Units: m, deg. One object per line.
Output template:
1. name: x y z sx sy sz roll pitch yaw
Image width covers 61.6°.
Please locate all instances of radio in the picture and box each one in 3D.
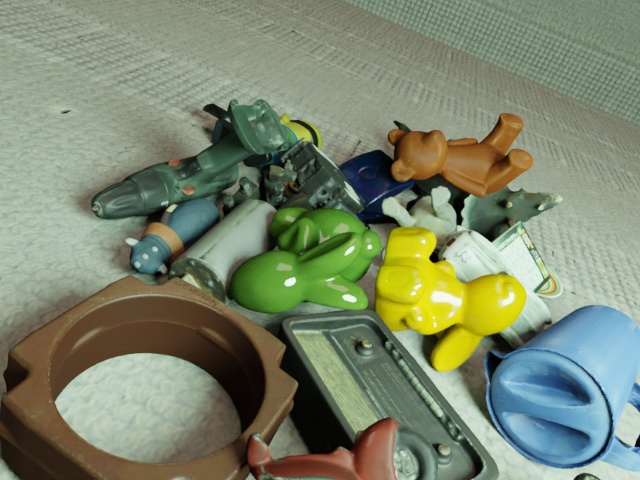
1. radio: 0.054 0.171 0.526 0.131 0.073 0.230 -4 42 -35

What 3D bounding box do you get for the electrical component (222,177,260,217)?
1. electrical component: -0.112 -0.050 0.759 0.021 0.094 0.063 34 72 12

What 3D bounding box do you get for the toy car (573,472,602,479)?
1. toy car: 0.169 0.251 0.467 0.202 0.089 0.053 2 38 -26

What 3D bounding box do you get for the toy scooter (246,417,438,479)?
1. toy scooter: -0.003 0.206 0.377 0.135 0.075 0.184 21 75 -3

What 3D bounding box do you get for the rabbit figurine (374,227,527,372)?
1. rabbit figurine: 0.154 0.080 0.645 0.173 0.162 0.122 3 29 11

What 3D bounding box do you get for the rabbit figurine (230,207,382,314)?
1. rabbit figurine: -0.015 0.039 0.604 0.159 0.121 0.170 4 22 39

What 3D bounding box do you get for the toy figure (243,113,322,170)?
1. toy figure: -0.062 -0.162 0.931 0.089 0.082 0.180 31 26 11

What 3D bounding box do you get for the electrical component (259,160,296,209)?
1. electrical component: -0.064 -0.070 0.790 0.045 0.102 0.078 -1 55 -18

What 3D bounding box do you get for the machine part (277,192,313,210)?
1. machine part: -0.002 -0.002 0.748 0.084 0.039 0.139 -34 89 -45

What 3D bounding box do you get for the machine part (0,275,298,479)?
1. machine part: -0.139 0.134 0.456 0.202 0.087 0.201 28 32 12

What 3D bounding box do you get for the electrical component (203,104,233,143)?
1. electrical component: -0.158 -0.195 0.959 0.119 0.047 0.075 28 32 10

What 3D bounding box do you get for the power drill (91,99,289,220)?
1. power drill: -0.153 -0.096 0.697 0.086 0.207 0.232 58 30 2

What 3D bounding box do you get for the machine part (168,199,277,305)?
1. machine part: -0.108 0.016 0.655 0.079 0.079 0.243 26 32 5

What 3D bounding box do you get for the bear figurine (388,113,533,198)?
1. bear figurine: 0.216 -0.144 0.863 0.196 0.132 0.120 15 54 -14

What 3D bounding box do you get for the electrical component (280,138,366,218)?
1. electrical component: 0.010 -0.080 0.832 0.114 0.058 0.134 31 23 -50

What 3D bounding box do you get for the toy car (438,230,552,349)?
1. toy car: 0.238 0.071 0.725 0.201 0.073 0.056 46 -1 -15

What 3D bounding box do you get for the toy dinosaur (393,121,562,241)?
1. toy dinosaur: 0.247 -0.116 1.033 0.405 0.131 0.192 34 33 29

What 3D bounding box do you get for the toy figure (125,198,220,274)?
1. toy figure: -0.179 0.000 0.655 0.064 0.057 0.154 23 36 13

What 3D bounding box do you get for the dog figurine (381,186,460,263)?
1. dog figurine: 0.178 0.005 0.845 0.121 0.172 0.190 0 -4 22

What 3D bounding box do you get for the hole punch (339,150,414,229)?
1. hole punch: 0.084 -0.090 0.917 0.116 0.092 0.142 -10 48 -35
